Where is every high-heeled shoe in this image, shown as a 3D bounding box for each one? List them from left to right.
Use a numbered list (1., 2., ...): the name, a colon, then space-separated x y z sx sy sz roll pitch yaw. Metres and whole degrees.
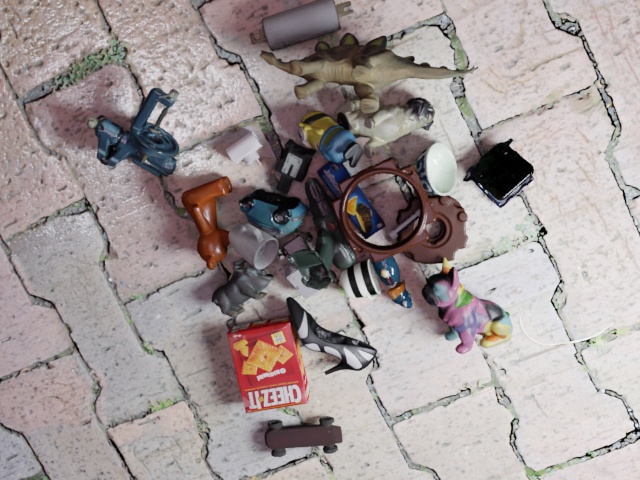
1. high-heeled shoe: 0.029 0.221 1.313 0.145 0.086 0.248 -29 99 4

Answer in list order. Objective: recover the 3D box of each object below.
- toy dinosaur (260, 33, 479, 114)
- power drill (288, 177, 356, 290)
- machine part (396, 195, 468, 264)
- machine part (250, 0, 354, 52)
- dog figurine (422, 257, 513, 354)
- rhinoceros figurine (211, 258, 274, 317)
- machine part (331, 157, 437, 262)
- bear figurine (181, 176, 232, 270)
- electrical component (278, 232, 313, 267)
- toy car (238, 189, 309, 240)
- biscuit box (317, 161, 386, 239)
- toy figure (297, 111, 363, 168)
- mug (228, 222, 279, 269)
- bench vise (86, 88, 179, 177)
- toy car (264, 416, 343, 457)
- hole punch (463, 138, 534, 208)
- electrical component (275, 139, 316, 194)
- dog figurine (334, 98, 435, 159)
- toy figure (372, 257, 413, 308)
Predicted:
1. toy dinosaur: 0.100 -0.373 1.163 0.472 0.198 0.105 12 137 8
2. power drill: -0.003 -0.004 1.219 0.086 0.207 0.231 -17 117 24
3. machine part: 0.265 -0.025 1.274 0.179 0.056 0.179 1 99 5
4. machine part: -0.042 -0.490 1.224 0.243 0.079 0.079 -16 96 5
5. dog figurine: 0.339 0.143 1.242 0.192 0.108 0.219 -15 109 2
6. rhinoceros figurine: -0.181 0.104 1.320 0.190 0.073 0.112 -42 82 10
7. machine part: 0.141 -0.066 1.193 0.201 0.087 0.201 -24 94 10
8. bear figurine: -0.249 -0.039 1.279 0.132 0.120 0.195 -21 97 3
9. electrical component: -0.060 0.023 1.309 0.102 0.045 0.078 -27 93 7
10. toy car: -0.115 -0.052 1.277 0.162 0.109 0.102 15 116 11
11. biscuit box: 0.074 -0.100 1.275 0.063 0.059 0.202 -36 93 8
12. toy figure: 0.024 -0.230 1.222 0.089 0.180 0.082 -34 139 -28
13. mug: -0.163 0.002 1.240 0.107 0.109 0.081 29 63 28
14. bench vise: -0.413 -0.263 1.250 0.223 0.129 0.240 36 116 -9
15. toy car: -0.042 0.497 1.367 0.202 0.053 0.089 -9 87 9
16. hole punch: 0.421 -0.148 1.240 0.142 0.092 0.116 -44 63 11
17. electrical component: -0.065 -0.170 1.279 0.075 0.048 0.119 23 122 3
18. dog figurine: 0.148 -0.288 1.243 0.190 0.121 0.172 -27 58 -25
19. toy figure: 0.176 0.097 1.293 0.064 0.058 0.154 -29 97 -32
